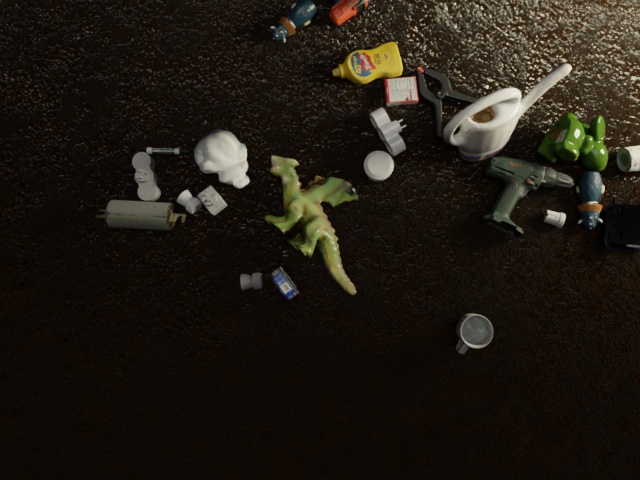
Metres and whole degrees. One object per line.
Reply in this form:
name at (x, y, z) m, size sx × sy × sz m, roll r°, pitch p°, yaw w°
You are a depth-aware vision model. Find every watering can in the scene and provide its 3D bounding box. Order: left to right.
watering can at (0.475, -0.320, 1.335) m, size 0.348 × 0.220 × 0.106 m, roll -24°, pitch 66°, yaw -2°

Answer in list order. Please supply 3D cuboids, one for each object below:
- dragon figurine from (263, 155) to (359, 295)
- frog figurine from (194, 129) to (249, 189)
dragon figurine at (0.004, -0.069, 1.374) m, size 0.411 × 0.121 × 0.245 m, roll 41°, pitch 77°, yaw 6°
frog figurine at (-0.260, -0.212, 1.391) m, size 0.138 × 0.120 × 0.161 m, roll -20°, pitch 70°, yaw -20°
